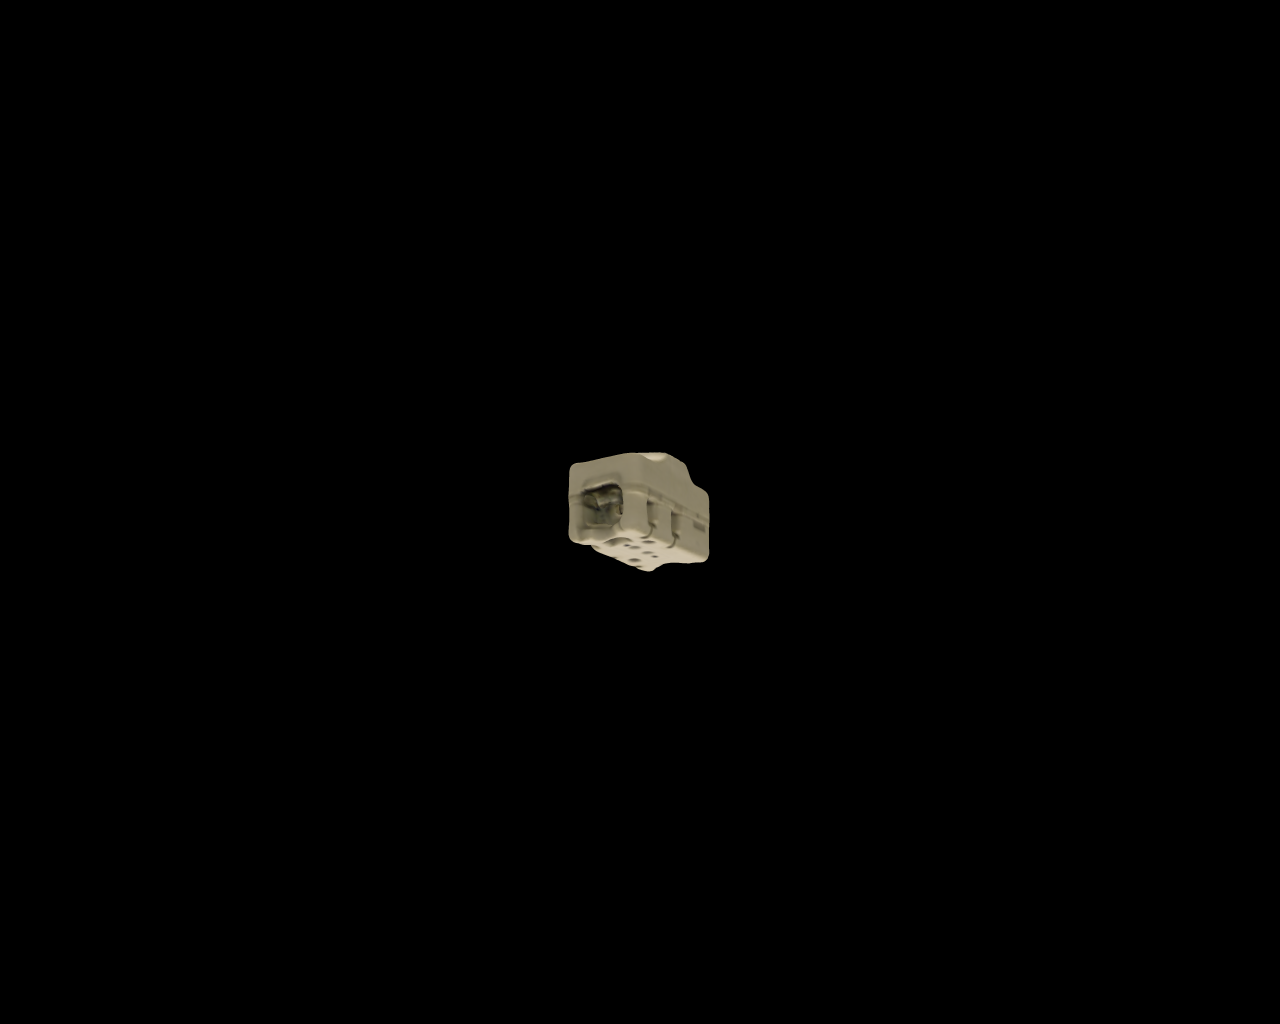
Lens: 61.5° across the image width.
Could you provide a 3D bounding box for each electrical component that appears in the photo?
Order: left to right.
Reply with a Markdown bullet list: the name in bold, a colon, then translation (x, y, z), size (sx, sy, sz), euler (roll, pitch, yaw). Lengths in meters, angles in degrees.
- **electrical component**: translation (0.001, -0.003, 0.650), size (0.050, 0.056, 0.089), euler (-11, -21, 30)
